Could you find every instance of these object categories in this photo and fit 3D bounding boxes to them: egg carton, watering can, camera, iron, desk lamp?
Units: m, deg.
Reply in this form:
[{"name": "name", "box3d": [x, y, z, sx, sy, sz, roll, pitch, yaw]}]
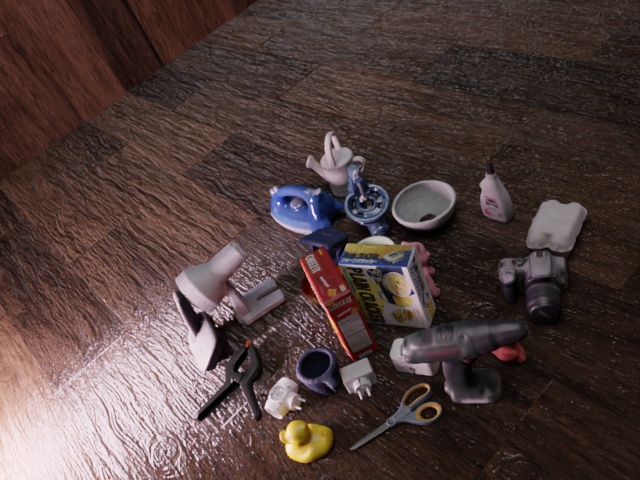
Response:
[{"name": "egg carton", "box3d": [0.538, -0.027, 1.305, 0.107, 0.070, 0.150, 11, 53, 35]}, {"name": "watering can", "box3d": [0.045, -0.225, 1.669, 0.172, 0.194, 0.101, -19, 41, 8]}, {"name": "camera", "box3d": [0.447, 0.097, 1.197, 0.142, 0.101, 0.137, -6, 45, 22]}, {"name": "iron", "box3d": [-0.067, -0.107, 1.643, 0.257, 0.142, 0.119, 10, 52, 34]}, {"name": "desk lamp", "box3d": [-0.226, 0.114, 1.438, 0.203, 0.214, 0.117, -33, 41, -8]}]

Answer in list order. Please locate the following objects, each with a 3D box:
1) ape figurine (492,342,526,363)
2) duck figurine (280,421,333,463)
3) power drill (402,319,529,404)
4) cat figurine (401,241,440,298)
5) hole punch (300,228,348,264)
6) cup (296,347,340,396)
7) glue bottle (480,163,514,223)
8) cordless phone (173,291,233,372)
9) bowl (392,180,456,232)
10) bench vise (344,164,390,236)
[{"name": "ape figurine", "box3d": [0.372, 0.194, 1.141, 0.075, 0.092, 0.078, 12, 54, 36]}, {"name": "duck figurine", "box3d": [-0.030, 0.392, 1.144, 0.104, 0.086, 0.077, -15, 42, 12]}, {"name": "power drill", "box3d": [0.278, 0.222, 1.070, 0.229, 0.209, 0.075, -8, 44, 20]}, {"name": "cat figurine", "box3d": [0.229, 0.060, 1.335, 0.067, 0.118, 0.127, -17, 41, 10]}, {"name": "hole punch", "box3d": [0.014, 0.005, 1.523, 0.108, 0.091, 0.101, 12, 53, 36]}, {"name": "cup", "box3d": [0.013, 0.295, 1.217, 0.092, 0.095, 0.117, -38, 42, -13]}, {"name": "glue bottle", "box3d": [0.419, -0.118, 1.382, 0.077, 0.173, 0.037, 21, 59, 41]}, {"name": "cordless phone", "box3d": [-0.301, 0.218, 1.390, 0.094, 0.185, 0.147, -36, 41, -11]}, {"name": "bowl", "box3d": [0.276, -0.076, 1.487, 0.167, 0.075, 0.167, -14, 42, 13]}, {"name": "bench vise", "box3d": [0.097, -0.125, 1.518, 0.121, 0.220, 0.206, -38, 42, -13]}]
